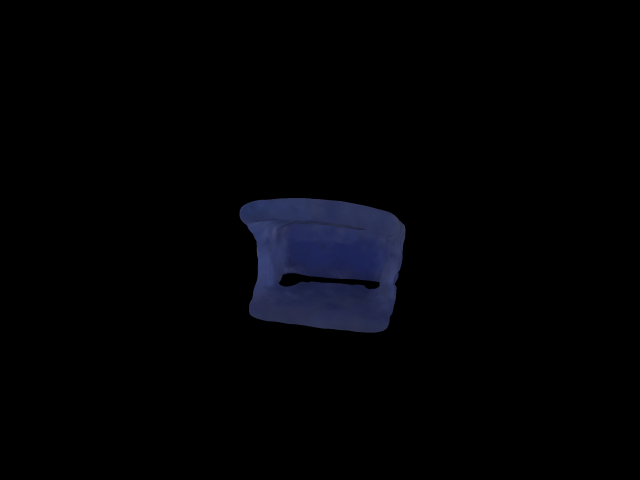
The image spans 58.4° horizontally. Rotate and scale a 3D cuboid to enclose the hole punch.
[{"bbox_3d":[0.004,0.001,0.400,0.108,0.091,0.101,5,25,11],"label":"hole punch"}]
